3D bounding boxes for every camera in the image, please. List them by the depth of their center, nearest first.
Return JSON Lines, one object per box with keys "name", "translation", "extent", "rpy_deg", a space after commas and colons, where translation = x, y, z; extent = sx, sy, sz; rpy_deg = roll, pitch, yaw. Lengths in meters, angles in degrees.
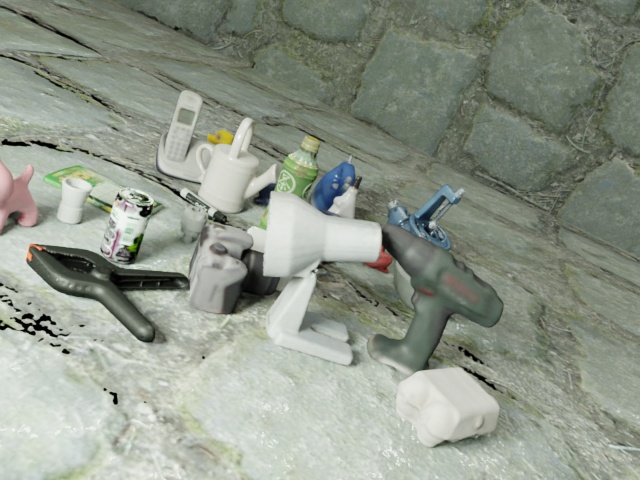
{"name": "camera", "translation": [-0.127, 0.042, 0.888], "extent": [0.137, 0.101, 0.143], "rpy_deg": [17, 22, -20]}

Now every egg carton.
{"name": "egg carton", "translation": [0.182, 0.236, 0.811], "extent": [0.151, 0.069, 0.107], "rpy_deg": [6, 28, -41]}

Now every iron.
{"name": "iron", "translation": [0.052, -0.121, 1.421], "extent": [0.119, 0.141, 0.258], "rpy_deg": [22, 21, -7]}

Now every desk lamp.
{"name": "desk lamp", "translation": [-0.011, 0.049, 0.841], "extent": [0.203, 0.213, 0.118], "rpy_deg": [20, 21, -13]}

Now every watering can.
{"name": "watering can", "translation": [-0.169, -0.160, 1.194], "extent": [0.173, 0.194, 0.100], "rpy_deg": [17, 22, -19]}

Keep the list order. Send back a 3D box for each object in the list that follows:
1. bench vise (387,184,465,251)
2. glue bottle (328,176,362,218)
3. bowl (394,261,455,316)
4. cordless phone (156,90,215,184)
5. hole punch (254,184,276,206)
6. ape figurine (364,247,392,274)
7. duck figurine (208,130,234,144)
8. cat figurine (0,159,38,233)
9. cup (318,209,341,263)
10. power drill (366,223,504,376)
{"name": "bench vise", "translation": [0.238, -0.052, 1.352], "extent": [0.207, 0.219, 0.122], "rpy_deg": [34, 23, 23]}
{"name": "glue bottle", "translation": [0.049, -0.061, 1.229], "extent": [0.078, 0.173, 0.037], "rpy_deg": [9, 26, -36]}
{"name": "bowl", "translation": [0.213, 0.107, 1.149], "extent": [0.167, 0.075, 0.167], "rpy_deg": [22, 21, -8]}
{"name": "cordless phone", "translation": [-0.266, -0.218, 1.239], "extent": [0.148, 0.185, 0.094], "rpy_deg": [12, 24, -30]}
{"name": "hole punch", "translation": [-0.087, -0.117, 1.329], "extent": [0.101, 0.091, 0.109], "rpy_deg": [29, 21, 10]}
{"name": "ape figurine", "translation": [0.133, 0.016, 1.253], "extent": [0.076, 0.092, 0.078], "rpy_deg": [23, 21, -4]}
{"name": "duck figurine", "translation": [-0.243, -0.231, 1.434], "extent": [0.105, 0.086, 0.077], "rpy_deg": [15, 23, -25]}
{"name": "cat figurine", "translation": [-0.441, -0.072, 0.786], "extent": [0.067, 0.118, 0.128], "rpy_deg": [27, 21, 7]}
{"name": "cup", "translation": [0.010, 0.004, 1.141], "extent": [0.092, 0.095, 0.117], "rpy_deg": [18, 22, -18]}
{"name": "power drill", "translation": [0.158, 0.105, 0.904], "extent": [0.229, 0.208, 0.075], "rpy_deg": [24, 21, -2]}
